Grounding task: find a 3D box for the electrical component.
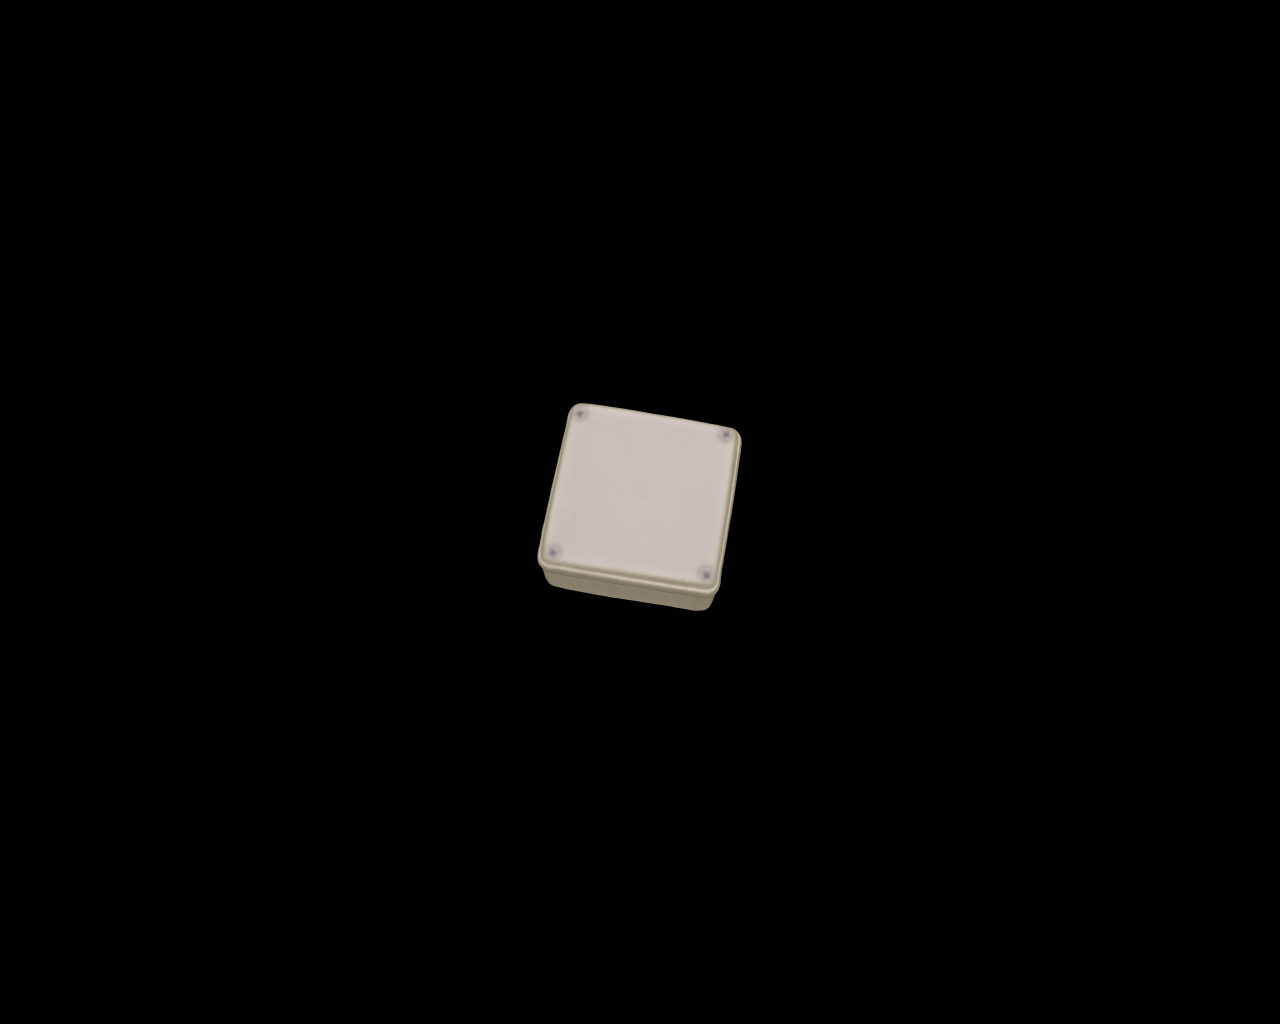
[{"bbox_3d":[0.001,-0.003,0.650,0.109,0.109,0.056,10,-20,3],"label":"electrical component"}]
